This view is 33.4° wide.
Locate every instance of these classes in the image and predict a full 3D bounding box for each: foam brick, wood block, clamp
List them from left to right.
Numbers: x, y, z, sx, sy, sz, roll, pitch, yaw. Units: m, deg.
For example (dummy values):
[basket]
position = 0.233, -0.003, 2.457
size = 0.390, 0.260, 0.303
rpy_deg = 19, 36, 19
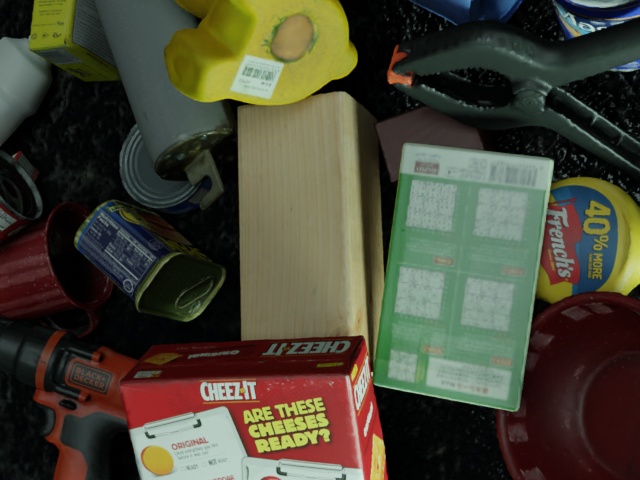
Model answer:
[wood block]
position = -0.005, 0.001, 0.821
size = 0.091, 0.090, 0.206
rpy_deg = -6, 79, 20
[foam brick]
position = 0.089, -0.074, 0.818
size = 0.078, 0.053, 0.051
rpy_deg = -18, 75, 16
[clamp]
position = 0.152, -0.113, 0.726
size = 0.210, 0.164, 0.036
rpy_deg = 14, 58, 7

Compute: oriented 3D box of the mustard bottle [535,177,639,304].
[mustard bottle]
position = 0.174, 0.003, 0.771
size = 0.192, 0.058, 0.096
rpy_deg = 3, 84, 21

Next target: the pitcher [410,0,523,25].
[pitcher]
position = 0.050, -0.254, 0.788
size = 0.243, 0.149, 0.144
rpy_deg = 31, 56, 21

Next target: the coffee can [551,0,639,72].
[coffee can]
position = 0.209, -0.188, 0.746
size = 0.103, 0.140, 0.103
rpy_deg = -4, 79, 20

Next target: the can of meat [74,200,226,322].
[can of meat]
position = -0.137, 0.016, 0.862
size = 0.084, 0.102, 0.057
rpy_deg = 38, 96, 24

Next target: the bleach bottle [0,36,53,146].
[bleach bottle]
position = -0.337, -0.107, 0.979
size = 0.251, 0.068, 0.103
rpy_deg = -42, 58, 5

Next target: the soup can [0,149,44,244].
[soup can]
position = -0.284, -0.019, 0.858
size = 0.102, 0.068, 0.068
rpy_deg = -33, 71, 13

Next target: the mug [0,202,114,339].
[mug]
position = -0.229, 0.033, 0.907
size = 0.082, 0.093, 0.117
rpy_deg = -15, 112, 22

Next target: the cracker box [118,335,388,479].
[cracker box]
position = -0.036, 0.178, 0.758
size = 0.164, 0.072, 0.214
rpy_deg = -4, 109, 15

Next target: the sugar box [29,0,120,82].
[sugar box]
position = -0.205, -0.237, 0.935
size = 0.048, 0.093, 0.176
rpy_deg = -1, 80, 19

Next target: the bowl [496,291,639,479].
[bowl]
position = 0.199, 0.118, 0.724
size = 0.162, 0.055, 0.162
rpy_deg = -15, 70, 47

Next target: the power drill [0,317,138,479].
[power drill]
position = -0.226, 0.168, 0.875
size = 0.184, 0.057, 0.187
rpy_deg = 17, 89, 8

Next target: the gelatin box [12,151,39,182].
[gelatin box]
position = -0.290, -0.034, 0.938
size = 0.073, 0.089, 0.030
rpy_deg = -32, 114, 12

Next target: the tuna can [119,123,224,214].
[tuna can]
position = -0.125, -0.066, 0.907
size = 0.086, 0.033, 0.086
rpy_deg = -4, 79, 20
